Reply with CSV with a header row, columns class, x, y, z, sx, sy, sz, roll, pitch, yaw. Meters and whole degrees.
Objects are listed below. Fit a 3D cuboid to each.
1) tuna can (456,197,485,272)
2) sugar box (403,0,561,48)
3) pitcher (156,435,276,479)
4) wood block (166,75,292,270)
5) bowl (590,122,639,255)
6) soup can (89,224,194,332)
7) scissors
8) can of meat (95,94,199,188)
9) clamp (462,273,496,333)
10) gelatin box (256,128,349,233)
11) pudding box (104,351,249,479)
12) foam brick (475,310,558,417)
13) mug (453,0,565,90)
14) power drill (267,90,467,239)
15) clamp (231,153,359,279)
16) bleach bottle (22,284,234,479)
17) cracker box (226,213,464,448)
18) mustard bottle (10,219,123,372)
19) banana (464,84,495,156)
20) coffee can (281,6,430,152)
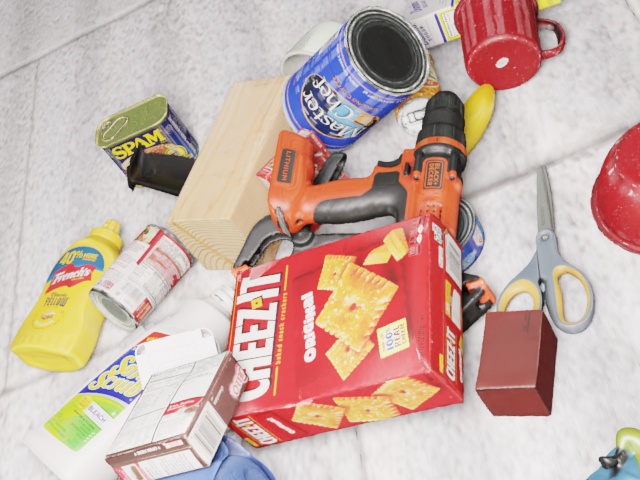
class,x,y,z,sx,sy,sz,roll,pitch,yaw
tuna can,0.116,-0.002,1.041,0.086,0.033,0.086,-18,45,18
sugar box,0.184,-0.273,1.219,0.176,0.048,0.093,-18,26,22
pitcher,-0.153,0.277,0.904,0.243,0.145,0.149,-17,26,24
wood block,-0.078,-0.075,1.188,0.090,0.090,0.206,-2,52,33
bowl,0.316,-0.063,0.954,0.162,0.055,0.162,-18,45,19
soup can,-0.195,0.042,1.168,0.069,0.068,0.102,14,55,40
scissors,0.194,0.014,0.990,0.096,0.016,0.202,-25,43,11
can of meat,-0.212,-0.120,1.319,0.102,0.084,0.057,-22,44,14
clamp,0.061,0.088,0.994,0.210,0.036,0.164,-16,47,26
gelatin box,-0.013,-0.062,1.136,0.073,0.089,0.030,-46,29,-11
pudding box,-0.119,0.150,0.901,0.090,0.039,0.113,-20,23,28
foam brick,0.167,0.104,0.901,0.053,0.051,0.078,-5,51,27
mug,0.205,-0.216,1.145,0.117,0.093,0.081,2,53,-3
power drill,0.049,-0.071,1.046,0.188,0.057,0.184,-1,55,15
clamp,-0.007,0.001,1.086,0.171,0.039,0.120,-40,65,-2
bleach bottle,-0.178,0.141,1.081,0.103,0.068,0.250,26,67,43
cracker box,0.019,0.081,0.949,0.214,0.072,0.164,-17,49,27
mustard bottle,-0.273,0.056,1.219,0.096,0.058,0.191,-2,51,32
banana,0.115,-0.091,1.115,0.198,0.037,0.070,-36,53,-2
coffee can,0.036,-0.168,1.133,0.141,0.102,0.102,-35,28,54
